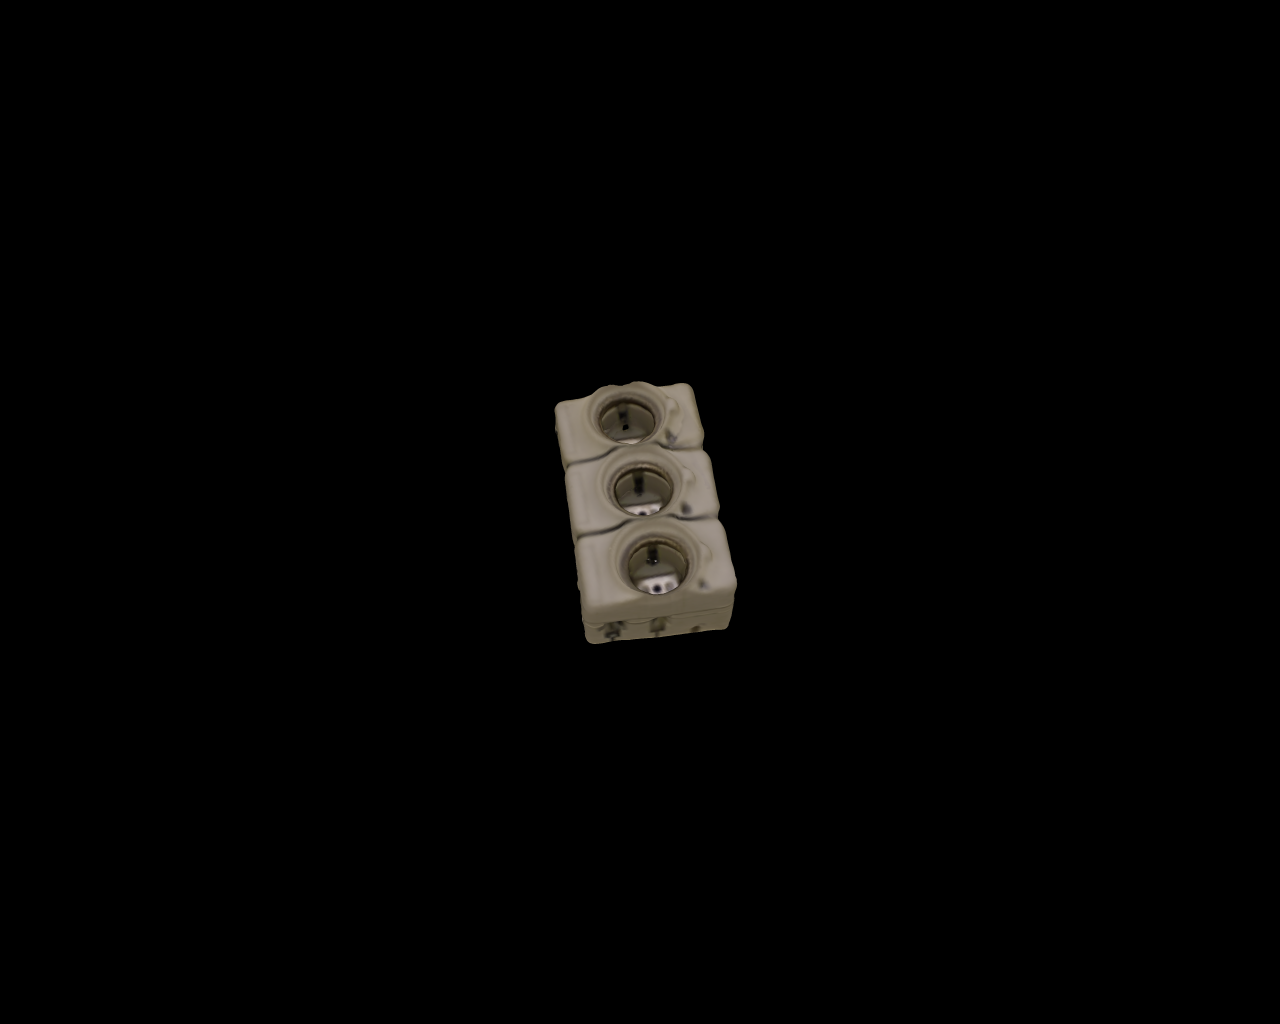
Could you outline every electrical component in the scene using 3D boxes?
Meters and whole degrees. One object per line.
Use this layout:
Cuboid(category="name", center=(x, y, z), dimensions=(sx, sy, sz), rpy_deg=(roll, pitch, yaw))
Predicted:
Cuboid(category="electrical component", center=(0.001, -0.003, 0.650), dimensions=(0.089, 0.150, 0.061), rpy_deg=(-7, -32, -5))
